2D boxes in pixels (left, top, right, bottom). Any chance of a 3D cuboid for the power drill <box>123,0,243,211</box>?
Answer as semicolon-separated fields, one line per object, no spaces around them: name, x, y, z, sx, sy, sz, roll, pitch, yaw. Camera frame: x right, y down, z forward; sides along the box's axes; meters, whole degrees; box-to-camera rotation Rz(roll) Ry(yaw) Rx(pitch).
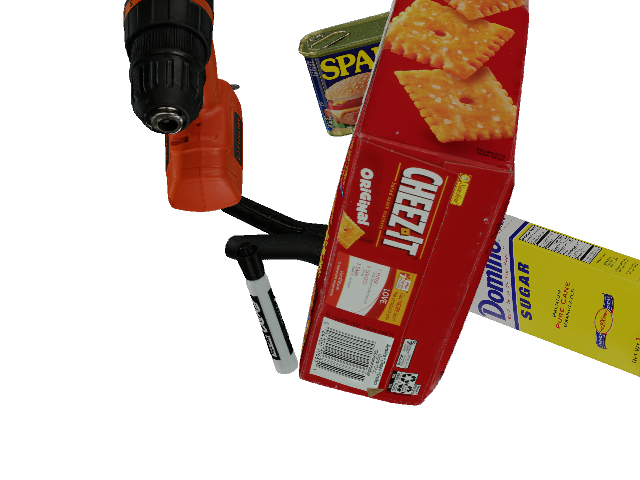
power drill;-0.085;-0.101;0.686;0.057;0.184;0.188;-2;-34;0

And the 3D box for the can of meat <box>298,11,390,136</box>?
can of meat;0.041;-0.146;0.940;0.102;0.084;0.057;-13;28;10

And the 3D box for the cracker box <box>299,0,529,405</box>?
cracker box;0.054;-0.050;0.535;0.072;0.164;0.213;15;45;2

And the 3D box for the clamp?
clamp;-0.015;0.005;1.170;0.210;0.036;0.164;16;19;-6

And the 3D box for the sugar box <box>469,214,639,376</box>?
sugar box;0.209;0.043;0.934;0.176;0.093;0.048;18;35;25

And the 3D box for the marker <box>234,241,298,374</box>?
marker;-0.041;0.053;0.826;0.020;0.121;0.020;-12;32;7
